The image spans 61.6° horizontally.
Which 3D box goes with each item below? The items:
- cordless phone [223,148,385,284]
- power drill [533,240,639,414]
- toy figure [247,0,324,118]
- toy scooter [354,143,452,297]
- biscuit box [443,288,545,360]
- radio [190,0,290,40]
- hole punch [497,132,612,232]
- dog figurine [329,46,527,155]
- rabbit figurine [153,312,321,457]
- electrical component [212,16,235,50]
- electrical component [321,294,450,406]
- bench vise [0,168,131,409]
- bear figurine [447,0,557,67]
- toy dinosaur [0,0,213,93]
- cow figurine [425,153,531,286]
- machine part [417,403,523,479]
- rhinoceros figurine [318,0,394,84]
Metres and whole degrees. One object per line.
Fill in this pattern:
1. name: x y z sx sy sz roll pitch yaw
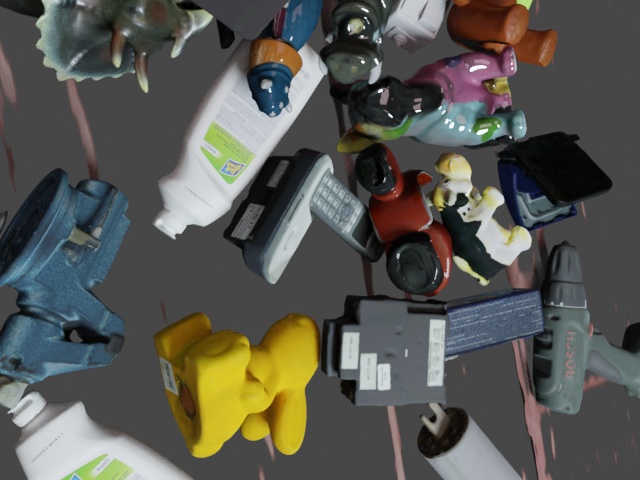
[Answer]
1. cordless phone: -0.001 -0.001 0.611 0.184 0.089 0.146 38 74 -36
2. power drill: 0.394 0.133 0.758 0.207 0.086 0.232 15 84 -25
3. toy figure: -0.037 -0.194 0.532 0.064 0.058 0.154 25 79 -37
4. toy scooter: 0.107 -0.029 0.631 0.135 0.075 0.183 -28 96 -63
5. biscuit box: 0.190 0.106 0.686 0.203 0.059 0.062 -8 90 -21
6. radio: -0.080 -0.295 0.484 0.131 0.073 0.230 29 45 -32
7. hole punch: 0.309 -0.079 0.738 0.142 0.092 0.116 -17 63 -19
8. dog figurine: 0.126 -0.159 0.654 0.219 0.191 0.108 -5 94 12
9. rabbit figurine: -0.063 0.141 0.558 0.173 0.122 0.162 -22 99 -40
10. electrical component: -0.125 -0.264 0.567 0.048 0.075 0.119 -9 94 -23
11. electrical component: 0.070 0.117 0.584 0.134 0.058 0.115 5 85 -12
12. bench vise: -0.277 0.017 0.458 0.240 0.129 0.223 36 67 -35
13. bear figurine: 0.232 -0.322 0.637 0.120 0.132 0.195 10 106 -45
14. toy dinosaur: -0.287 -0.280 0.484 0.405 0.131 0.192 25 79 -13
15. cow figurine: 0.186 -0.026 0.689 0.098 0.068 0.167 -43 102 -12
16. machine part: 0.200 0.295 0.674 0.079 0.079 0.243 -43 104 -18
17. rhinoceros figurine: 0.042 -0.242 0.580 0.073 0.112 0.190 12 48 3
